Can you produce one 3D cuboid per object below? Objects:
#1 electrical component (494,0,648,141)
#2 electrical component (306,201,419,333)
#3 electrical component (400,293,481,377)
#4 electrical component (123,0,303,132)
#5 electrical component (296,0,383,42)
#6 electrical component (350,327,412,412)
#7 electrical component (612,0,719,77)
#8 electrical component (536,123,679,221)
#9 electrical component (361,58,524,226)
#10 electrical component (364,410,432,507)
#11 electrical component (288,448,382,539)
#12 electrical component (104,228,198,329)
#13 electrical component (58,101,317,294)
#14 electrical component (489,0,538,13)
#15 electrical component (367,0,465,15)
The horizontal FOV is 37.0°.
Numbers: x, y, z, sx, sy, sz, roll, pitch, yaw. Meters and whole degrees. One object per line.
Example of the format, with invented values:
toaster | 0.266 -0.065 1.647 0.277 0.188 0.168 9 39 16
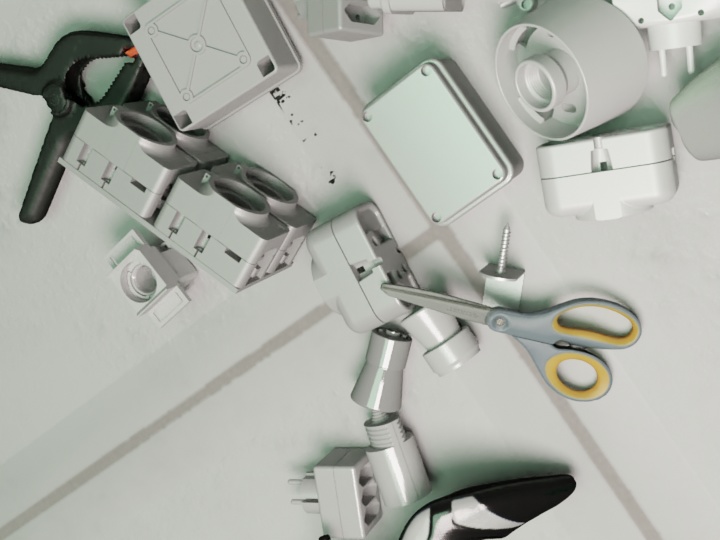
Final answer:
electrical component | 0.149 -0.145 0.778 0.099 0.064 0.099 40 148 32
electrical component | 0.000 0.000 0.882 0.059 0.054 0.095 -27 91 24
electrical component | 0.066 0.053 0.873 0.045 0.045 0.055 -35 89 24
electrical component | -0.121 -0.186 0.885 0.109 0.056 0.108 -27 91 25
electrical component | -0.024 -0.214 0.845 0.077 0.047 0.065 2 94 47
electrical component | 0.020 0.081 0.900 0.044 0.044 0.065 17 103 17
electrical component | 0.222 -0.177 0.760 0.077 0.043 0.079 -3 101 22
electrical component | 0.184 -0.071 0.794 0.095 0.054 0.059 -7 100 23
electrical component | 0.064 -0.100 0.832 0.078 0.057 0.113 -35 88 24
electrical component | 0.028 0.155 0.912 0.043 0.043 0.081 -17 95 24
electrical component | -0.027 0.194 0.940 0.077 0.047 0.065 -4 100 22
electrical component | -0.181 0.005 0.949 0.042 0.064 0.081 -40 86 23
electrical component | -0.138 -0.069 0.892 0.186 0.105 0.060 36 112 10
electrical component | 0.108 -0.220 0.788 0.048 0.055 0.066 -22 93 24
electrical component | 0.043 -0.247 0.796 0.057 0.078 0.113 4 103 18
